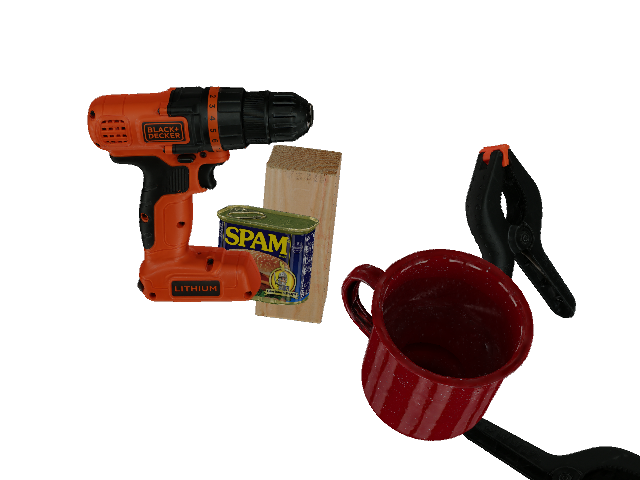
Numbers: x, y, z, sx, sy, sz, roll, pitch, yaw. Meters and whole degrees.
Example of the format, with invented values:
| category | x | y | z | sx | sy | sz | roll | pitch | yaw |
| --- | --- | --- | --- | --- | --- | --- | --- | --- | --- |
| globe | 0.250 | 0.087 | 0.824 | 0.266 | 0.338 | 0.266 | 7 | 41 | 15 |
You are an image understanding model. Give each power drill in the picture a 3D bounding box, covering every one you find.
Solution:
| category | x | y | z | sx | sy | sz | roll | pitch | yaw |
| --- | --- | --- | --- | --- | --- | --- | --- | --- | --- |
| power drill | -0.094 | -0.040 | 0.902 | 0.184 | 0.188 | 0.057 | 0 | 27 | 6 |

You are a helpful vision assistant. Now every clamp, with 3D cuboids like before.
| category | x | y | z | sx | sy | sz | roll | pitch | yaw |
| --- | --- | --- | --- | --- | --- | --- | --- | --- | --- |
| clamp | 0.195 | 0.214 | 0.873 | 0.210 | 0.036 | 0.164 | 3 | 38 | 24 |
| clamp | 0.157 | 0.007 | 0.911 | 0.120 | 0.171 | 0.039 | -27 | 10 | -40 |

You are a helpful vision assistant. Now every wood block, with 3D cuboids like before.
| category | x | y | z | sx | sy | sz | roll | pitch | yaw |
| --- | --- | --- | --- | --- | --- | --- | --- | --- | --- |
| wood block | -0.029 | -0.009 | 1.379 | 0.090 | 0.206 | 0.090 | 7 | 24 | 2 |

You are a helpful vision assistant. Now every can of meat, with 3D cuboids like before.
| category | x | y | z | sx | sy | sz | roll | pitch | yaw |
| --- | --- | --- | --- | --- | --- | --- | --- | --- | --- |
| can of meat | -0.057 | 0.015 | 1.090 | 0.102 | 0.084 | 0.057 | 10 | 17 | 17 |

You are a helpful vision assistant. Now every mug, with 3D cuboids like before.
| category | x | y | z | sx | sy | sz | roll | pitch | yaw |
| --- | --- | --- | --- | --- | --- | --- | --- | --- | --- |
| mug | 0.060 | 0.059 | 0.634 | 0.117 | 0.081 | 0.093 | 34 | 55 | 16 |
